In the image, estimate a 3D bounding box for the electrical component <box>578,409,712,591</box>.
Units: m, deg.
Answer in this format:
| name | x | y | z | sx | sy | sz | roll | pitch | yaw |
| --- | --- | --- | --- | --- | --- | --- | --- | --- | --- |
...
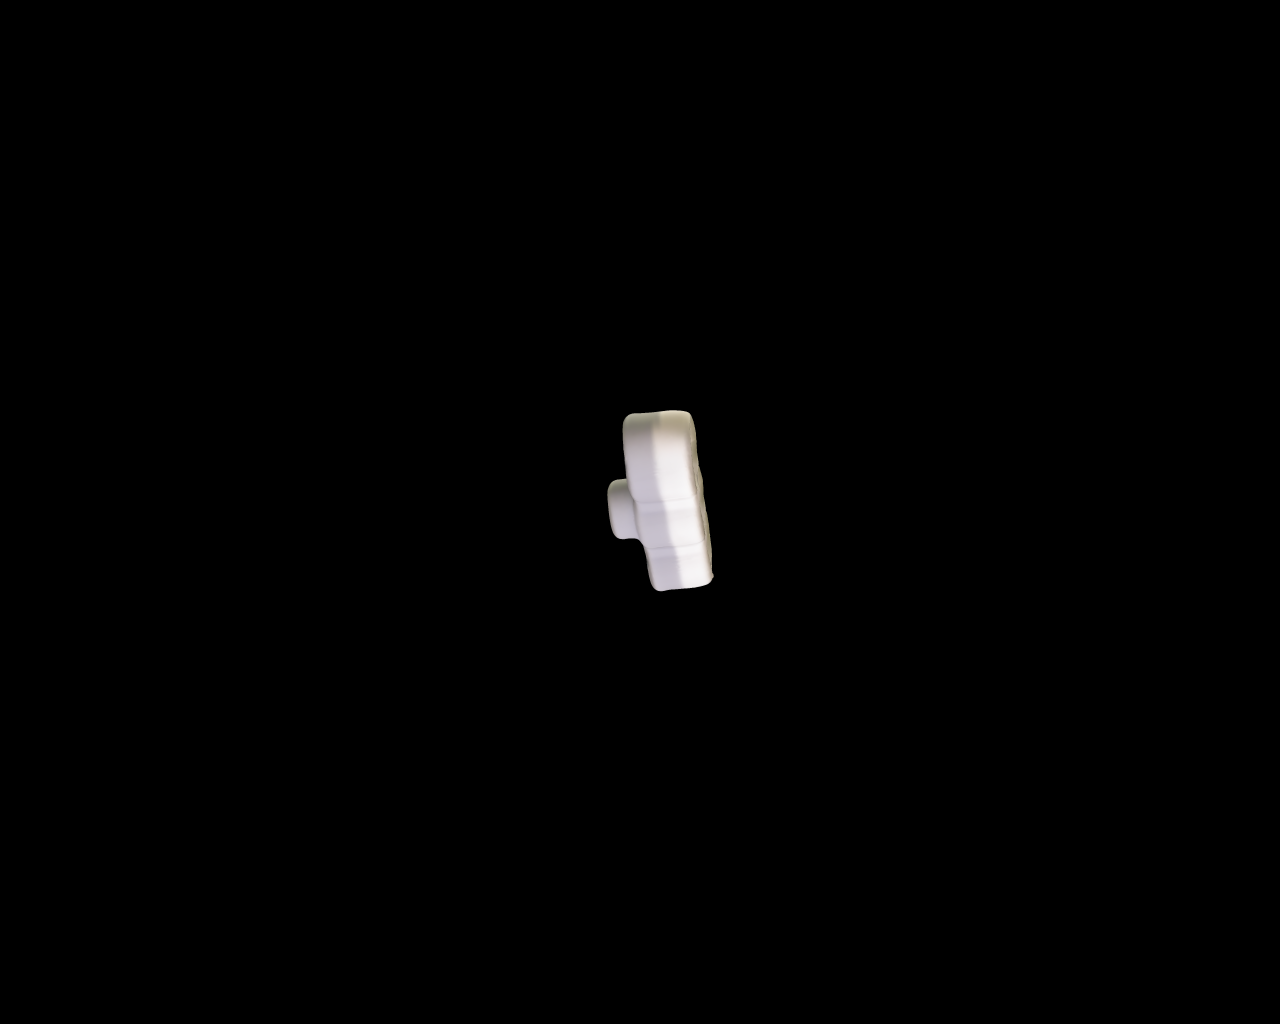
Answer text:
| name | x | y | z | sx | sy | sz | roll | pitch | yaw |
| --- | --- | --- | --- | --- | --- | --- | --- | --- | --- |
| electrical component | 0.001 | -0.003 | 0.650 | 0.074 | 0.052 | 0.138 | -5 | -40 | 6 |
